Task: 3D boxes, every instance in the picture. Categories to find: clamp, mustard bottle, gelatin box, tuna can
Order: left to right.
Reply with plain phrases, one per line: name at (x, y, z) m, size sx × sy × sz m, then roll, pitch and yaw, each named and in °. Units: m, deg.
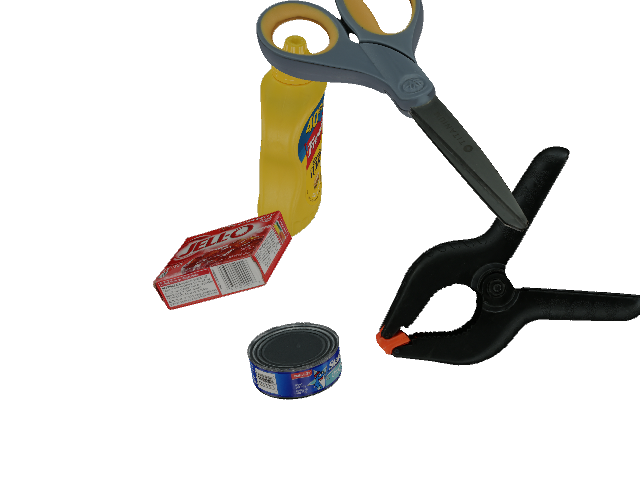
gelatin box at (-0.074, 0.015, 0.816) m, size 0.089 × 0.030 × 0.073 m, roll -15°, pitch 22°, yaw 23°
mustard bottle at (-0.026, -0.103, 0.985) m, size 0.058 × 0.192 × 0.096 m, roll 14°, pitch 43°, yaw 11°
tuna can at (-0.023, 0.111, 0.990) m, size 0.086 × 0.034 × 0.086 m, roll -7°, pitch 24°, yaw 3°
clamp at (0.120, 0.034, 0.679) m, size 0.171 × 0.120 × 0.039 m, roll -37°, pitch -6°, yaw 3°

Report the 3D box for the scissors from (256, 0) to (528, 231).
scissors at (0.024, -0.070, 0.513) m, size 0.096 × 0.202 × 0.016 m, roll -14°, pitch -40°, yaw 1°
